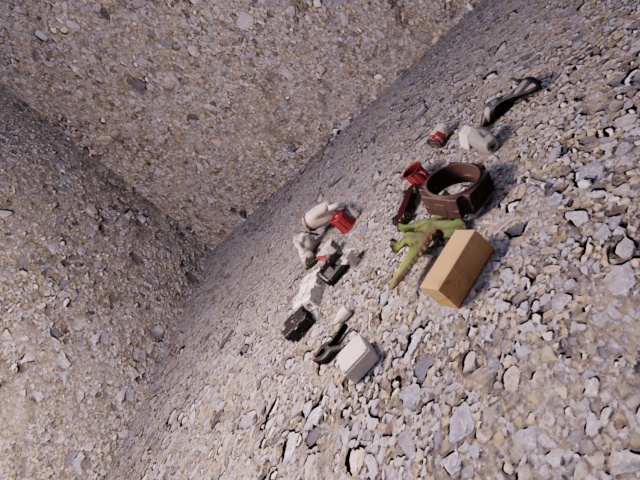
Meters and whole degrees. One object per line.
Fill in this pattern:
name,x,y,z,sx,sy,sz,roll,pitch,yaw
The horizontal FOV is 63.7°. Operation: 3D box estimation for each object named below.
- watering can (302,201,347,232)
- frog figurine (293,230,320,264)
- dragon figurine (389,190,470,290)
watering can,0.008,-0.125,2.487,0.222,0.104,0.348,-28,-6,19
frog figurine,-0.075,0.037,2.514,0.123,0.160,0.136,5,-8,24
dragon figurine,0.364,-0.010,1.664,0.240,0.420,0.120,-22,-58,38
